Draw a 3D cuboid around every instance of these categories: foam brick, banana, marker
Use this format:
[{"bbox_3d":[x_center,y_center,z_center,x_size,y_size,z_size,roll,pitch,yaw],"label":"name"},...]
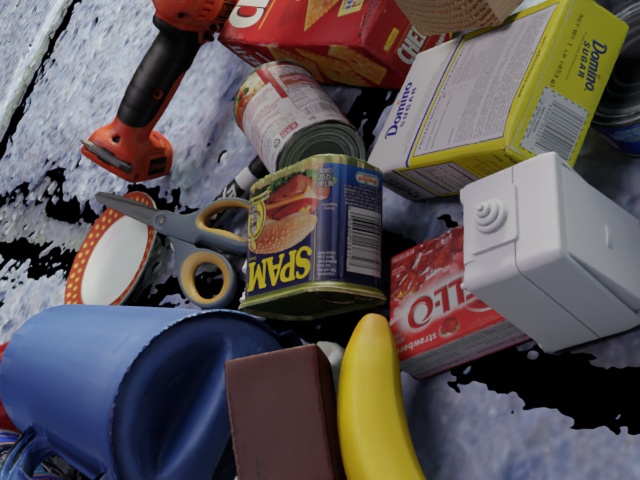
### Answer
[{"bbox_3d":[-0.018,0.102,0.576,0.053,0.051,0.078,-10,74,7],"label":"foam brick"},{"bbox_3d":[0.049,0.121,0.535,0.069,0.037,0.198,-29,50,-8],"label":"banana"},{"bbox_3d":[-0.072,-0.031,0.839,0.121,0.020,0.020,-44,37,19],"label":"marker"}]

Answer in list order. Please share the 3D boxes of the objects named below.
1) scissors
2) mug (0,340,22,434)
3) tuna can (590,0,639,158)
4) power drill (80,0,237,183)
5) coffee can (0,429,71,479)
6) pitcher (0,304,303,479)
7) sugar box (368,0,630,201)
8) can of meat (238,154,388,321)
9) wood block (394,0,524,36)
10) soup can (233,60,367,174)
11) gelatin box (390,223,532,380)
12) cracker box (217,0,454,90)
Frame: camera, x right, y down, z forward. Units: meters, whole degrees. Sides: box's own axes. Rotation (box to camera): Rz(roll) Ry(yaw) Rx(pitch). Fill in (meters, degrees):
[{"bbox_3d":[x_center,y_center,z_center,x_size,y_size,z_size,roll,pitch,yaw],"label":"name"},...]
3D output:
[{"bbox_3d":[-0.120,0.005,0.839,0.202,0.016,0.096,1,72,38],"label":"scissors"},{"bbox_3d":[-0.226,0.109,0.862,0.082,0.093,0.117,-27,25,37],"label":"mug"},{"bbox_3d":[0.176,-0.089,0.565,0.086,0.033,0.086,-31,43,33],"label":"tuna can"},{"bbox_3d":[-0.122,-0.145,0.908,0.188,0.057,0.184,-63,-10,14],"label":"power drill"},{"bbox_3d":[-0.216,0.206,0.761,0.141,0.102,0.103,18,78,54],"label":"coffee can"},{"bbox_3d":[-0.133,0.109,0.706,0.243,0.149,0.145,2,79,55],"label":"pitcher"},{"bbox_3d":[0.093,-0.075,0.610,0.093,0.048,0.176,-65,16,-10],"label":"sugar box"},{"bbox_3d":[-0.004,0.001,0.658,0.102,0.057,0.084,-17,66,53],"label":"can of meat"},{"bbox_3d":[0.122,-0.222,0.618,0.206,0.090,0.090,-46,22,-14],"label":"wood block"},{"bbox_3d":[-0.015,-0.077,0.760,0.068,0.068,0.102,-49,38,13],"label":"soup can"},{"bbox_3d":[0.079,0.030,0.596,0.089,0.030,0.073,-27,45,37],"label":"gelatin box"},{"bbox_3d":[0.028,-0.201,0.800,0.214,0.072,0.164,18,78,55],"label":"cracker box"}]
